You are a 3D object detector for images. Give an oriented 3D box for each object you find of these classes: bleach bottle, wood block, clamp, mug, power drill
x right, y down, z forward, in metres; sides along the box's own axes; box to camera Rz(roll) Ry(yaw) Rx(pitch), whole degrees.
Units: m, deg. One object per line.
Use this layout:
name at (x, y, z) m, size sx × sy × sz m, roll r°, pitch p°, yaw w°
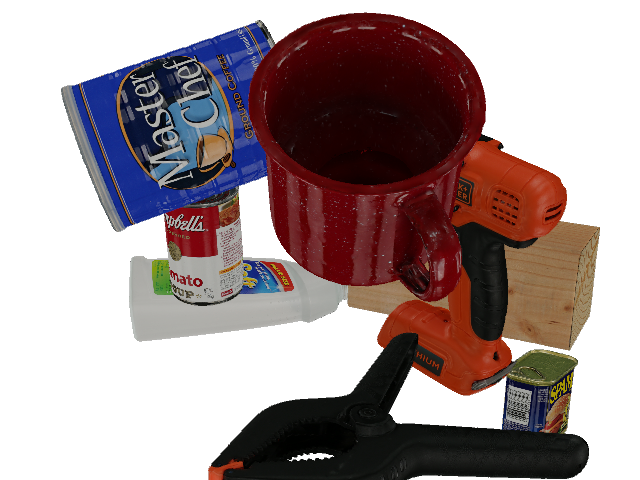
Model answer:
bleach bottle at (-0.083, 0.055, 1.185) m, size 0.250 × 0.068 × 0.102 m, roll -5°, pitch 36°, yaw -5°
wood block at (0.137, 0.024, 0.967) m, size 0.206 × 0.090 × 0.090 m, roll 10°, pitch 20°, yaw 23°
clamp at (0.025, 0.109, 0.620) m, size 0.209 × 0.036 × 0.165 m, roll -9°, pitch 24°, yaw -26°
mug at (0.024, -0.025, 0.443) m, size 0.093 × 0.117 × 0.081 m, roll -25°, pitch -30°, yaw -15°
power drill at (0.085, 0.005, 0.776) m, size 0.057 × 0.188 × 0.185 m, roll -24°, pitch 39°, yaw -35°

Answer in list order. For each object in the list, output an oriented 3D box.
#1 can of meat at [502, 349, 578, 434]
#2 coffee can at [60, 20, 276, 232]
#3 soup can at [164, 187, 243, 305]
can of meat at (0.237, 0.174, 1.161) m, size 0.058 × 0.084 × 0.101 m, roll 12°, pitch 16°, yaw 31°
coffee can at (-0.090, -0.077, 0.721) m, size 0.140 × 0.103 × 0.103 m, roll -20°, pitch 2°, yaw -6°
soup can at (-0.104, -0.002, 0.954) m, size 0.068 × 0.102 × 0.068 m, roll -1°, pitch 28°, yaw 0°
